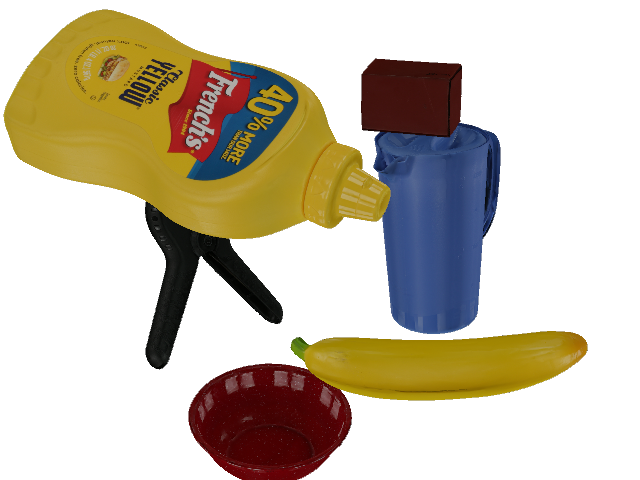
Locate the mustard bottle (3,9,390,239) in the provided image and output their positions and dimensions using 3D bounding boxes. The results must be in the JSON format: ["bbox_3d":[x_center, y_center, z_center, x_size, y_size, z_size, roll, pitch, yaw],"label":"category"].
[{"bbox_3d":[-0.055,-0.051,0.534,0.192,0.096,0.058,22,-35,17],"label":"mustard bottle"}]

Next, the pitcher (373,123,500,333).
[{"bbox_3d":[0.144,-0.018,1.290,0.149,0.243,0.145,-1,23,7],"label":"pitcher"}]

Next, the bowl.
[{"bbox_3d":[-0.050,0.192,1.066,0.162,0.055,0.162,1,31,-1],"label":"bowl"}]

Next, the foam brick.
[{"bbox_3d":[0.077,-0.121,0.905,0.078,0.051,0.053,7,25,17],"label":"foam brick"}]

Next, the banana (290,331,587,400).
[{"bbox_3d":[0.075,0.076,0.687,0.198,0.037,0.069,1,26,6],"label":"banana"}]

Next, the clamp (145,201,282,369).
[{"bbox_3d":[-0.109,0.005,1.017,0.036,0.210,0.164,-8,0,44],"label":"clamp"}]
